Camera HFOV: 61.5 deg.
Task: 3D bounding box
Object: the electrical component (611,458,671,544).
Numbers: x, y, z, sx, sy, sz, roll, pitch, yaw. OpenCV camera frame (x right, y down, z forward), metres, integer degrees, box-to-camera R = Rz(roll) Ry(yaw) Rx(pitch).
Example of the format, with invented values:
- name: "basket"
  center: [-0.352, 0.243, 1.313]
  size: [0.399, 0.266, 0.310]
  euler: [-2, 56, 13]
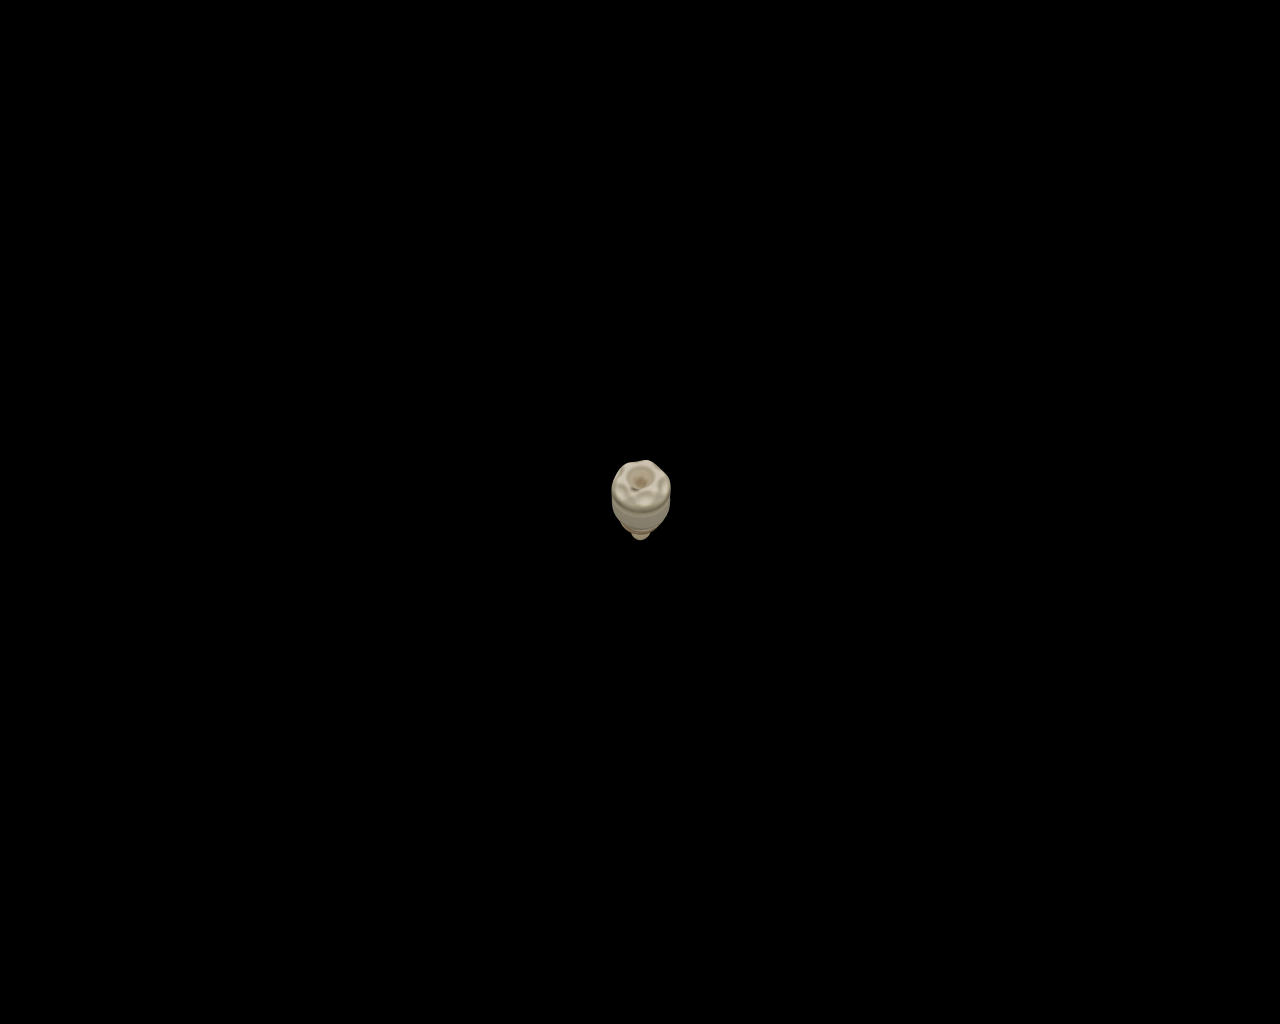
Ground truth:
- name: "electrical component"
  center: [0.001, -0.003, 0.650]
  size: [0.035, 0.035, 0.061]
  euler: [0, -37, 0]
